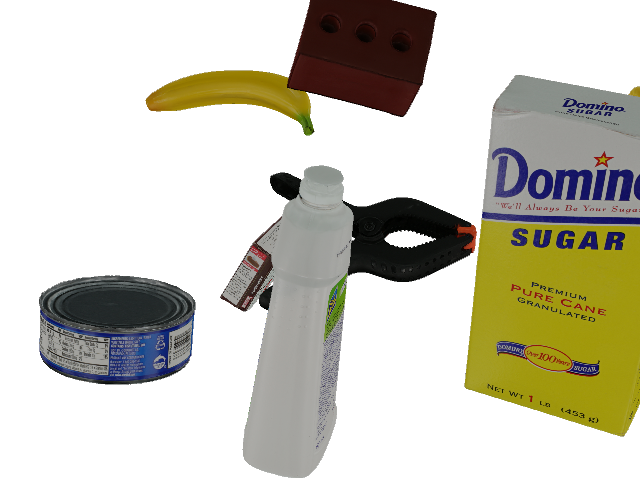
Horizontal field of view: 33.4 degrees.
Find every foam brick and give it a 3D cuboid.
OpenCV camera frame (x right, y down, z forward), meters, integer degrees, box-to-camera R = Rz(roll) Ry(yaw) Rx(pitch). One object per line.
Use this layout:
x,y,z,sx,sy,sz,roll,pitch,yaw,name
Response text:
0.024,-0.117,0.654,0.078,0.053,0.051,13,-17,-3,foam brick

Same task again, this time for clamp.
0.041,0.006,1.016,0.210,0.164,0.036,5,-38,8,clamp

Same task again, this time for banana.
-0.091,-0.158,1.160,0.198,0.037,0.069,9,43,18,banana

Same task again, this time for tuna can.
-0.113,0.049,0.596,0.086,0.034,0.086,5,16,-2,tuna can

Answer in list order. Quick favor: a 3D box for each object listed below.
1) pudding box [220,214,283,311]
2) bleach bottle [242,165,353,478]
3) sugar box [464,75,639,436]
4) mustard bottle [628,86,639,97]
-0.068,0.026,1.292,0.039,0.090,0.113,33,26,2,pudding box
-0.011,0.057,0.810,0.068,0.251,0.102,13,31,8,bleach bottle
0.128,0.011,0.544,0.093,0.176,0.048,14,37,22,sugar box
0.199,-0.027,0.741,0.058,0.192,0.096,-21,52,-22,mustard bottle
